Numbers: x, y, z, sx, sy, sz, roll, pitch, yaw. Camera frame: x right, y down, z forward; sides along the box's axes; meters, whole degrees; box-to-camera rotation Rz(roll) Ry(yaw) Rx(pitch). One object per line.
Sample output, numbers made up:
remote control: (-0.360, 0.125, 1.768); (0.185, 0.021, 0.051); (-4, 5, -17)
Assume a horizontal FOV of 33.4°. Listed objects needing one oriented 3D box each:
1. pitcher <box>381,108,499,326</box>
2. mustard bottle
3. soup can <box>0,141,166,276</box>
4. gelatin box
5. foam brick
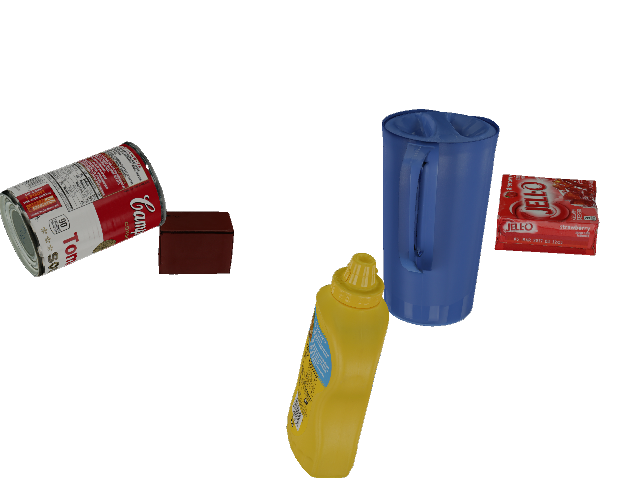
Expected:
pitcher: (0.129, -0.023, 1.247); (0.149, 0.243, 0.145); (-8, 24, -21)
mustard bottle: (0.016, 0.093, 0.863); (0.058, 0.192, 0.096); (4, 32, -12)
soup can: (-0.173, -0.023, 0.778); (0.102, 0.068, 0.069); (-25, 12, -27)
gelatin box: (0.172, -0.021, 0.809); (0.073, 0.030, 0.089); (5, 25, 11)
foam brick: (-0.134, 0.002, 1.144); (0.078, 0.051, 0.053); (0, 25, -9)
